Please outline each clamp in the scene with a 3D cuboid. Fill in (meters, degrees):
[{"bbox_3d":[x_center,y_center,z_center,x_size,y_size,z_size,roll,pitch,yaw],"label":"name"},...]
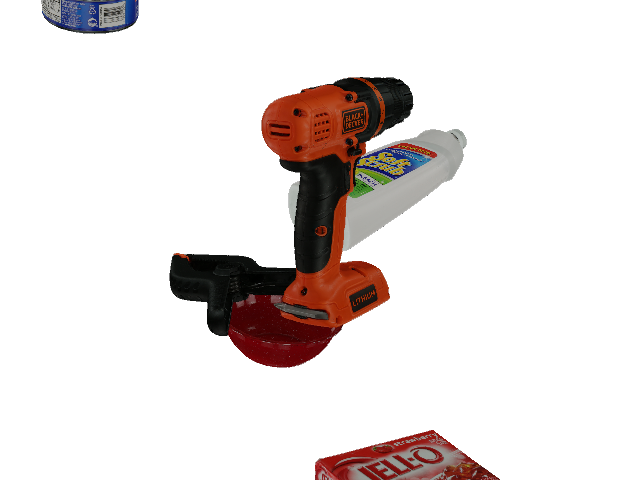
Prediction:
[{"bbox_3d":[-0.091,0.045,1.041,0.210,0.036,0.164,11,20,44],"label":"clamp"}]

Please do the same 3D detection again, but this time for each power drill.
[{"bbox_3d":[0.020,-0.036,0.859,0.057,0.188,0.184,8,18,34],"label":"power drill"}]

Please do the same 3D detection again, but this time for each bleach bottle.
[{"bbox_3d":[0.083,-0.078,1.294,0.103,0.068,0.250,28,45,35],"label":"bleach bottle"}]

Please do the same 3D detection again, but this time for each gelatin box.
[{"bbox_3d":[0.051,0.143,0.604,0.089,0.030,0.073,-6,22,-33],"label":"gelatin box"}]

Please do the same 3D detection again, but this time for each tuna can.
[{"bbox_3d":[-0.203,-0.214,0.941,0.086,0.034,0.086,5,33,-4],"label":"tuna can"}]

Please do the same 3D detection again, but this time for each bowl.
[{"bbox_3d":[-0.053,0.115,1.357,0.162,0.055,0.162,5,23,-2],"label":"bowl"}]
